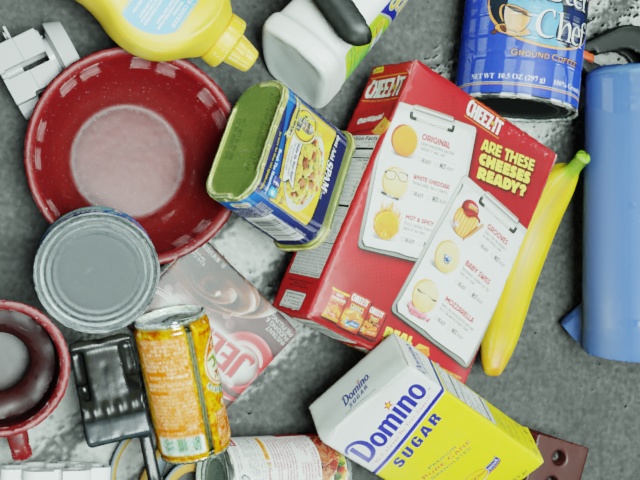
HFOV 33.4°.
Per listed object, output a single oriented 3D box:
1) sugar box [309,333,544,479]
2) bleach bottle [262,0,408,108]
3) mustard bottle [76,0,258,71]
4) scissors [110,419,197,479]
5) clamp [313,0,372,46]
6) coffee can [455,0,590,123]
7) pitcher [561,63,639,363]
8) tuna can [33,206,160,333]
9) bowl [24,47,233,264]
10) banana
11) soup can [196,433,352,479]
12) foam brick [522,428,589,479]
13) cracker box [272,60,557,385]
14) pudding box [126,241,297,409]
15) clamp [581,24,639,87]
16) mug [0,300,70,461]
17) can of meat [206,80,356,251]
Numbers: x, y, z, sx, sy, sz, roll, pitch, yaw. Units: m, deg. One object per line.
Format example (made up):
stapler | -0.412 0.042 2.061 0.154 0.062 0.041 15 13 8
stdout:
sugar box | 0.085 0.152 0.830 0.093 0.048 0.176 -44 126 16
bleach bottle | 0.058 -0.222 0.841 0.068 0.102 0.250 39 78 7
mustard bottle | -0.123 -0.183 0.750 0.191 0.058 0.096 36 72 -19
scissors | -0.141 0.239 0.816 0.096 0.016 0.202 18 84 -17
clamp | -0.022 -0.254 0.775 0.210 0.036 0.164 29 71 -3
coffee can | 0.167 -0.175 0.875 0.102 0.103 0.140 8 87 -18
pitcher | 0.289 -0.024 0.878 0.149 0.145 0.243 -5 96 -15
tuna can | -0.156 0.020 0.747 0.086 0.034 0.086 -3 102 -12
bowl | -0.140 -0.061 0.799 0.162 0.055 0.162 0 89 -18
banana | 0.171 0.016 0.894 0.037 0.069 0.198 21 94 6
soup can | -0.036 0.183 0.814 0.102 0.069 0.068 3 88 -28
foam brick | 0.184 0.202 0.902 0.053 0.051 0.078 18 84 -17
cracker box | 0.076 -0.009 0.848 0.164 0.072 0.213 28 80 -30
pudding box | -0.088 0.065 0.823 0.113 0.039 0.090 46 78 -12
clamp | 0.298 -0.136 0.951 0.171 0.039 0.120 2 84 -12
mug | -0.224 0.099 0.756 0.093 0.082 0.117 -17 94 -17
can of meat | -0.029 -0.055 0.785 0.083 0.058 0.102 35 64 -43
